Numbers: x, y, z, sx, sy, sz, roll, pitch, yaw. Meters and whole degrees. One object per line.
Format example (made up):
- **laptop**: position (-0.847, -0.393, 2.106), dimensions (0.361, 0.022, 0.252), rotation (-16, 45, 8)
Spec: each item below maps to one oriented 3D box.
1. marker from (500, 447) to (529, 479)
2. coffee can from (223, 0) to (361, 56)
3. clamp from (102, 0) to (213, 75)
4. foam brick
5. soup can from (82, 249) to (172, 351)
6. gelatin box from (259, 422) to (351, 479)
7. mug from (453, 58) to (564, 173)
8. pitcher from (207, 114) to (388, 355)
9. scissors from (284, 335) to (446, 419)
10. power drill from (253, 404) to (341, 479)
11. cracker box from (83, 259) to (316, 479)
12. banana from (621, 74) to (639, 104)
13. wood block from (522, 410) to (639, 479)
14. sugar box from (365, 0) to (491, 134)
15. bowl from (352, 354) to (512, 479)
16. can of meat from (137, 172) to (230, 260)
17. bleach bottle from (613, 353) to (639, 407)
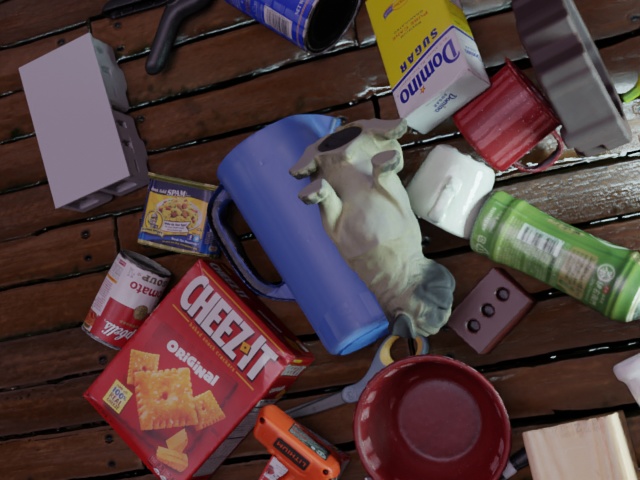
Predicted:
- **marker**: position (0.172, 0.248, 1.096), dimensions (0.121, 0.020, 0.020), rotation (-37, 73, 14)
- **coffee can**: position (-0.037, -0.284, 1.190), dimensions (0.140, 0.102, 0.103), rotation (35, 97, 20)
- **clamp**: position (-0.174, -0.281, 1.277), dimensions (0.172, 0.039, 0.120), rotation (-35, 75, 14)
- **foam brick**: position (0.176, 0.073, 1.096), dimensions (0.053, 0.051, 0.078), rotation (44, 100, 19)
- **soup can**: position (-0.224, 0.070, 1.243), dimensions (0.069, 0.068, 0.102), rotation (30, 95, 21)
- **gelatin box**: position (-0.020, 0.256, 1.164), dimensions (0.073, 0.030, 0.089), rotation (31, 97, 20)
- **mug**: position (0.199, -0.117, 1.096), dimensions (0.082, 0.093, 0.117), rotation (-41, 108, 18)
- **pitcher**: position (-0.007, 0.001, 1.139), dimensions (0.144, 0.149, 0.243), rotation (-23, 76, -27)
- **scissors**: position (0.040, 0.147, 1.159), dimensions (0.202, 0.016, 0.096), rotation (-5, 85, 20)
- **power drill**: position (-0.082, 0.268, 1.125), dimensions (0.184, 0.057, 0.188), rotation (36, 101, 3)
- **cracker box**: position (-0.138, 0.153, 1.198), dimensions (0.164, 0.072, 0.214), rotation (44, 100, 19)
- **banana**: position (0.334, -0.240, 1.076), dimensions (0.070, 0.037, 0.198), rotation (-2, 83, 20)
- **wood block**: position (0.267, 0.274, 1.018), dimensions (0.090, 0.090, 0.206), rotation (-16, 79, 20)
- **sugar box**: position (0.109, -0.207, 1.116), dimensions (0.093, 0.048, 0.176), rotation (-36, 48, 30)
- **bowl**: position (0.118, 0.191, 1.094), dimensions (0.162, 0.055, 0.162), rotation (2, 97, 16)
- **can of meat**: position (-0.156, -0.028, 1.234), dimensions (0.102, 0.057, 0.084), rotation (12, 91, 22)
- **bleach bottle**: position (0.381, 0.208, 0.997), dimensions (0.103, 0.068, 0.251), rotation (-31, 77, 17)
